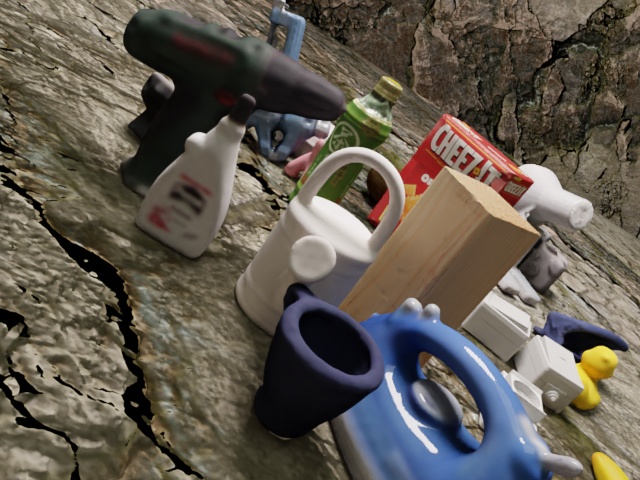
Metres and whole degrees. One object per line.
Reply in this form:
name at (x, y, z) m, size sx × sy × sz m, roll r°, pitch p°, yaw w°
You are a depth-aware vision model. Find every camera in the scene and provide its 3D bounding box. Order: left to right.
camera at (0.466, 0.025, 1.233) m, size 0.143 × 0.100 × 0.137 m, roll 45°, pitch 25°, yaw 21°

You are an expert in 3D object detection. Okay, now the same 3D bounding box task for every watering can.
watering can at (0.007, 0.003, 0.548) m, size 0.101 × 0.194 × 0.172 m, roll 26°, pitch 25°, yaw -19°

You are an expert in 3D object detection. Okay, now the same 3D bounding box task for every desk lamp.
desk lamp at (0.409, -0.021, 1.103) m, size 0.118 × 0.213 × 0.203 m, roll 22°, pitch 26°, yaw -27°

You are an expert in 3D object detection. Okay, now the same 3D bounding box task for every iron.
iron at (0.093, 0.133, 0.483) m, size 0.119 × 0.141 × 0.257 m, roll 13°, pitch 32°, yaw -40°

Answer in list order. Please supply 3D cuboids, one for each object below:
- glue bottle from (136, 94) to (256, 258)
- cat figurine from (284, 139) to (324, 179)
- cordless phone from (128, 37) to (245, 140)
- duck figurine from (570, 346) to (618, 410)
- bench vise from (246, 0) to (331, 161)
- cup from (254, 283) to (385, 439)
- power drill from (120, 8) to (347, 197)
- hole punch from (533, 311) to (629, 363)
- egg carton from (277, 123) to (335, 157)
glue bottle at (-0.109, -0.066, 0.551) m, size 0.078 × 0.173 × 0.037 m, roll 31°, pitch 24°, yaw -10°
cat figurine at (0.021, -0.136, 0.925) m, size 0.067 × 0.117 × 0.128 m, roll 46°, pitch 26°, yaw 24°
cordless phone at (-0.140, -0.179, 0.706) m, size 0.147 × 0.185 × 0.094 m, roll 42°, pitch 24°, yaw 15°
duck figurine at (0.396, 0.194, 0.840) m, size 0.077 × 0.086 × 0.105 m, roll 45°, pitch 25°, yaw 21°
bench vise at (-0.063, -0.252, 0.903) m, size 0.208 × 0.219 × 0.121 m, roll 24°, pitch 26°, yaw -23°
cup at (-0.016, 0.101, 0.459) m, size 0.092 × 0.095 × 0.117 m, roll 13°, pitch 32°, yaw -41°
power drill at (-0.116, -0.127, 0.613) m, size 0.230 × 0.208 × 0.075 m, roll 32°, pitch 24°, yaw -8°
hole punch at (0.428, 0.159, 0.944) m, size 0.109 × 0.091 × 0.101 m, roll 25°, pitch 25°, yaw -22°
egg carton at (-0.006, -0.174, 1.020) m, size 0.150 × 0.069 × 0.107 m, roll 31°, pitch 24°, yaw -9°
